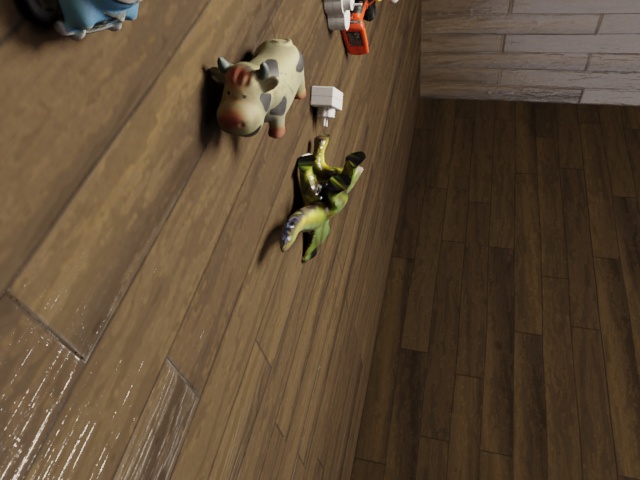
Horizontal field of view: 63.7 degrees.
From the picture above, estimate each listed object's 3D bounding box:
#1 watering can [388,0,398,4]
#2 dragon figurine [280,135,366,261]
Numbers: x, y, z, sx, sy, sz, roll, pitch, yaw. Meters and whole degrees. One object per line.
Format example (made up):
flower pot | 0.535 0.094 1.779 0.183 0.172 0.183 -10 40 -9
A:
watering can | 0.141 -0.758 1.248 0.229 0.103 0.341 -74 148 -58
dragon figurine | 0.003 -0.052 1.024 0.237 0.122 0.419 93 21 -45
